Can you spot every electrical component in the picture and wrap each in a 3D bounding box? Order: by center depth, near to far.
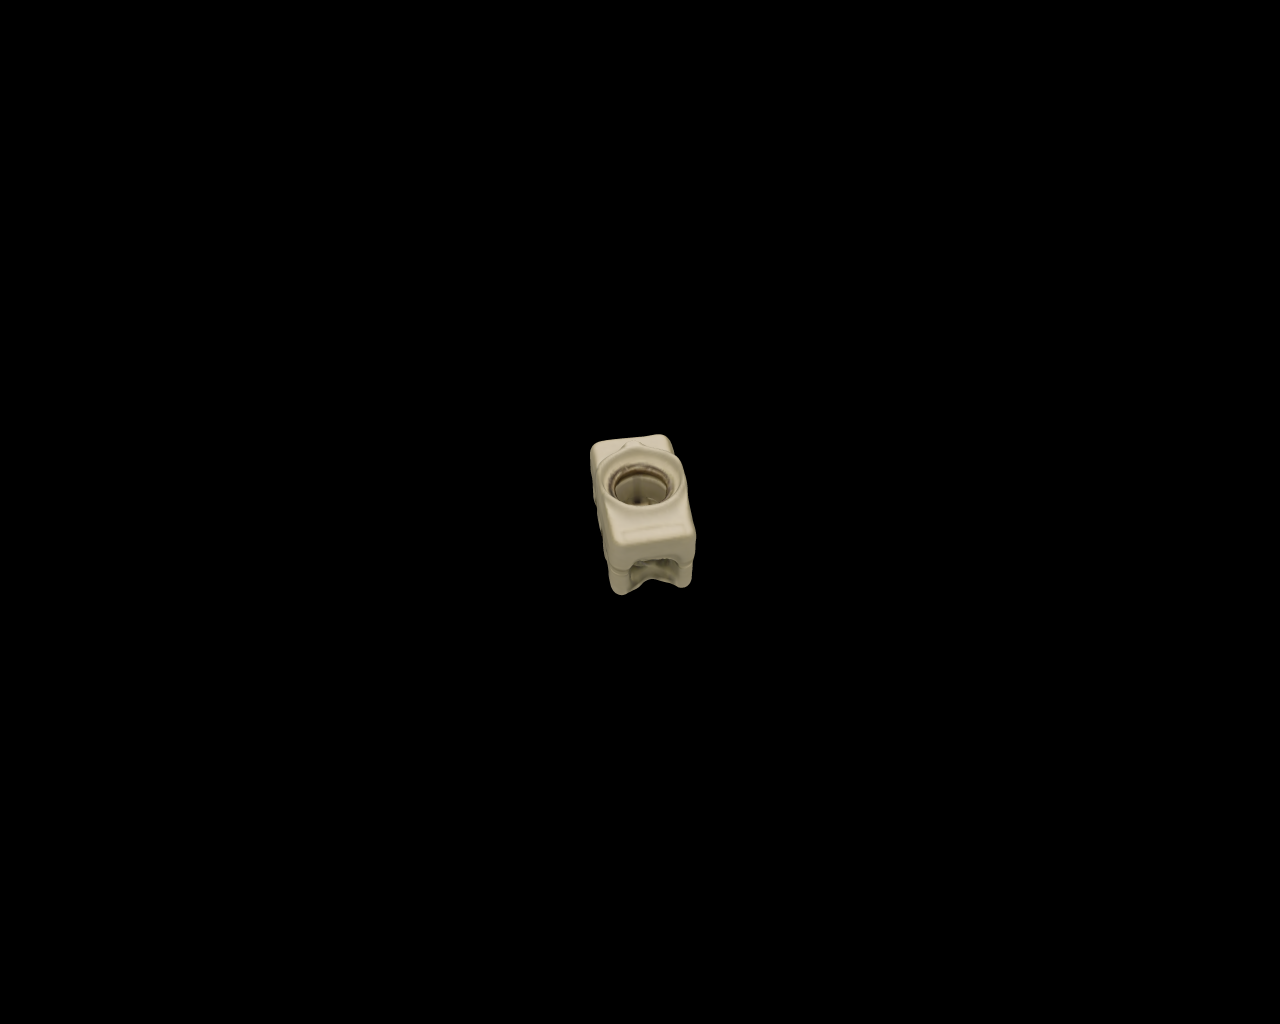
[{"bbox_3d":[0.001,-0.003,0.650,0.050,0.090,0.055,-7,-43,-7],"label":"electrical component"}]
